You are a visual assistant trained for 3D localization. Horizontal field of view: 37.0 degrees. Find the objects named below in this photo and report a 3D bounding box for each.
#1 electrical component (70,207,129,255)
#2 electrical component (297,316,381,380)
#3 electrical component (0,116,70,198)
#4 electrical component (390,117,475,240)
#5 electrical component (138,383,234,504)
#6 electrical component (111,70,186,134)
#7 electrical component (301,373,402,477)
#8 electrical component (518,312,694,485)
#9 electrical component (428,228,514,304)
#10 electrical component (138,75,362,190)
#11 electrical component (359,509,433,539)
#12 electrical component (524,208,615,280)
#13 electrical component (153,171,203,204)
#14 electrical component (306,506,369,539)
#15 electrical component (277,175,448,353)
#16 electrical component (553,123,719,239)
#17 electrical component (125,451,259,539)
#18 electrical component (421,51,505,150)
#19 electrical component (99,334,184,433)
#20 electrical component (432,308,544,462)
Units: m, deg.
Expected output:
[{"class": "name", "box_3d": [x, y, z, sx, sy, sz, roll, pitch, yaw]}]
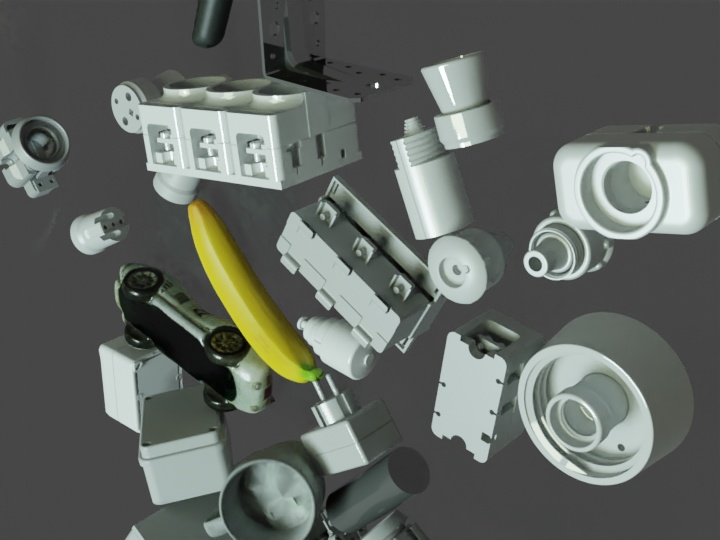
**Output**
[{"class": "electrical component", "box_3d": [-0.252, -0.039, 1.044, 0.046, 0.040, 0.040, -16, 97, 40]}, {"class": "electrical component", "box_3d": [-0.019, 0.058, 0.867, 0.078, 0.040, 0.040, 26, 125, 34]}, {"class": "electrical component", "box_3d": [-0.321, -0.117, 1.059, 0.057, 0.058, 0.078, -26, 90, 49]}, {"class": "electrical component", "box_3d": [0.047, -0.066, 0.745, 0.043, 0.043, 0.081, -9, 103, 45]}, {"class": "electrical component", "box_3d": [-0.159, 0.156, 0.986, 0.113, 0.078, 0.057, -117, 15, -69]}, {"class": "electrical component", "box_3d": [-0.176, -0.142, 0.912, 0.045, 0.055, 0.045, 20, 122, 36]}, {"class": "electrical component", "box_3d": [-0.016, 0.122, 0.889, 0.066, 0.047, 0.076, -26, 90, 47]}, {"class": "electrical component", "box_3d": [0.154, 0.088, 0.703, 0.108, 0.060, 0.108, 20, 121, 36]}, {"class": "electrical component", "box_3d": [0.080, -0.008, 0.728, 0.048, 0.062, 0.048, 20, 122, 36]}, {"class": "electrical component", "box_3d": [-0.086, -0.110, 0.817, 0.150, 0.089, 0.061, 11, 116, 40]}, {"class": "electrical component", "box_3d": [0.029, 0.238, 0.895, 0.057, 0.058, 0.078, 50, 135, 10]}, {"class": "electrical component", "box_3d": [0.127, -0.014, 0.680, 0.048, 0.062, 0.048, 20, 122, 36]}, {"class": "electrical component", "box_3d": [-0.152, -0.086, 0.928, 0.040, 0.040, 0.046, 46, 128, 18]}, {"class": "electrical component", "box_3d": [-0.019, 0.253, 0.957, 0.064, 0.042, 0.081, -31, 87, 45]}, {"class": "electrical component", "box_3d": [0.000, 0.000, 0.806, 0.121, 0.063, 0.078, 45, 133, 19]}, {"class": "electrical component", "box_3d": [0.165, -0.053, 0.629, 0.095, 0.059, 0.053, 5, 112, 42]}, {"class": "electrical component", "box_3d": [-0.132, 0.245, 0.981, 0.089, 0.150, 0.061, 50, 134, 14]}, {"class": "electrical component", "box_3d": [0.068, -0.111, 0.704, 0.045, 0.045, 0.055, -5, 106, 44]}, {"class": "electrical component", "box_3d": [-0.216, 0.111, 1.062, 0.061, 0.062, 0.096, 21, 122, 36]}, {"class": "electrical component", "box_3d": [0.092, 0.080, 0.761, 0.050, 0.056, 0.089, 28, 126, 32]}]
